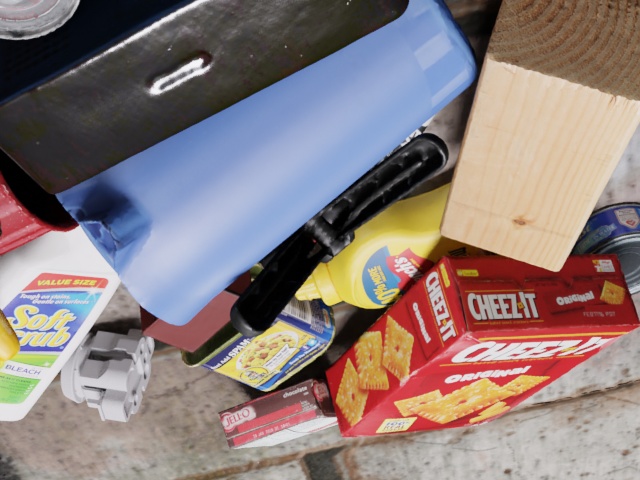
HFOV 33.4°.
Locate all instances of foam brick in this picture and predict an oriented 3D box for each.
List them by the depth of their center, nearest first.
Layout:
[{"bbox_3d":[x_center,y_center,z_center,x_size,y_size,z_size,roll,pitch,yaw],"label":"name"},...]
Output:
[{"bbox_3d":[-0.097,0.041,0.824,0.051,0.053,0.078,26,127,-34],"label":"foam brick"}]

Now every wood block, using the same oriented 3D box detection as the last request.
[{"bbox_3d":[0.139,-0.073,0.661,0.091,0.090,0.206,18,154,7],"label":"wood block"}]

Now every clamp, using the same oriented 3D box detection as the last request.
[{"bbox_3d":[-0.005,0.001,0.710,0.164,0.210,0.036,-42,95,-10],"label":"clamp"}]

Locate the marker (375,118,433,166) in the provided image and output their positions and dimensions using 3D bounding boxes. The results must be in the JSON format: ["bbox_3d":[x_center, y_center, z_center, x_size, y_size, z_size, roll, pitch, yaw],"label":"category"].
[{"bbox_3d":[0.061,-0.074,0.755,0.020,0.020,0.121,12,134,-24],"label":"marker"}]

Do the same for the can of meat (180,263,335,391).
[{"bbox_3d":[-0.049,0.074,0.868,0.102,0.057,0.083,-38,134,28],"label":"can of meat"}]

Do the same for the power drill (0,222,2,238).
[{"bbox_3d":[-0.263,-0.080,0.578,0.184,0.057,0.188,9,111,4],"label":"power drill"}]

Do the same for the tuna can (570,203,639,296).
[{"bbox_3d":[0.245,0.011,0.877,0.086,0.034,0.086,-6,138,-5],"label":"tuna can"}]

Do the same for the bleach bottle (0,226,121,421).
[{"bbox_3d":[-0.210,0.036,0.790,0.102,0.068,0.251,20,128,-29],"label":"bleach bottle"}]

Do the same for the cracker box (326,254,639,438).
[{"bbox_3d":[0.124,0.089,0.859,0.163,0.072,0.214,-1,152,-27],"label":"cracker box"}]

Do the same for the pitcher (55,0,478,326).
[{"bbox_3d":[-0.031,-0.071,0.647,0.243,0.149,0.145,-36,136,7],"label":"pitcher"}]

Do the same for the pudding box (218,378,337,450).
[{"bbox_3d":[-0.027,0.153,0.941,0.090,0.039,0.113,-21,165,13],"label":"pudding box"}]

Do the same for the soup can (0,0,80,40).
[{"bbox_3d":[-0.157,-0.161,0.549,0.068,0.102,0.068,-6,138,-5],"label":"soup can"}]

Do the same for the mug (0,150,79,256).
[{"bbox_3d":[-0.215,-0.031,0.681,0.082,0.117,0.093,-24,96,21],"label":"mug"}]

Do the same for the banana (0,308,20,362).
[{"bbox_3d":[-0.279,0.021,0.675,0.198,0.037,0.070,16,130,10],"label":"banana"}]

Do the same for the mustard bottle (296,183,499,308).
[{"bbox_3d":[0.069,0.008,0.818,0.192,0.058,0.096,-19,144,10],"label":"mustard bottle"}]
